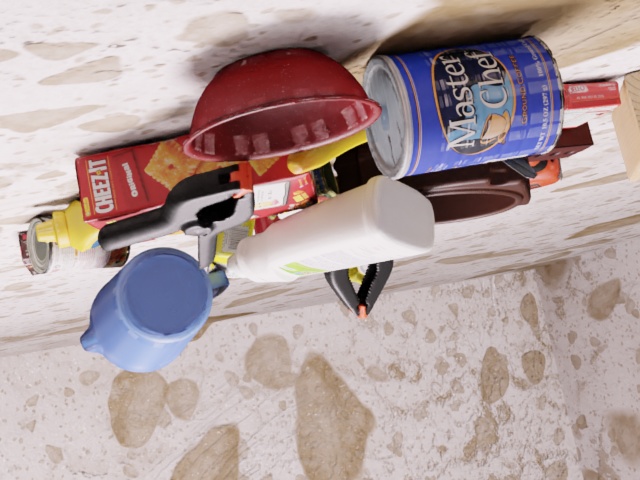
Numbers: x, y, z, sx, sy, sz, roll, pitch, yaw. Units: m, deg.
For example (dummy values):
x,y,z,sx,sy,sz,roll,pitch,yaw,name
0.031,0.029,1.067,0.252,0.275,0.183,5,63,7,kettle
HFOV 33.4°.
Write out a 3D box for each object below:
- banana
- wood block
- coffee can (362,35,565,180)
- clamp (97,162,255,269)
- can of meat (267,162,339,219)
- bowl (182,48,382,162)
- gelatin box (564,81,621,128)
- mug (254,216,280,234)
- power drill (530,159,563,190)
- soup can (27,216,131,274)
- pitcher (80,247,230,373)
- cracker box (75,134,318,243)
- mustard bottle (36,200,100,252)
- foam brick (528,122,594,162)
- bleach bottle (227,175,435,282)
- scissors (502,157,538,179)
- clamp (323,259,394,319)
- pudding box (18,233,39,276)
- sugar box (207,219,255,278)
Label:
x,y,z,sx,sy,sz,roll,pitch,yaw,name
0.047,-0.105,0.981,0.197,0.037,0.070,-19,-157,-21,banana
0.393,-0.133,1.215,0.090,0.091,0.206,-14,172,10,wood block
0.117,-0.112,0.893,0.140,0.103,0.103,-10,172,-14,coffee can
-0.122,-0.021,0.956,0.120,0.039,0.172,2,152,-31,clamp
-0.029,-0.065,1.194,0.084,0.057,0.102,-15,172,8,can of meat
-0.035,-0.110,0.848,0.162,0.055,0.162,-12,172,-2,bowl
0.270,-0.146,1.159,0.073,0.030,0.089,-7,171,-24,gelatin box
-0.036,-0.023,1.389,0.117,0.081,0.093,-6,171,-36,mug
0.218,-0.091,1.371,0.185,0.057,0.187,-12,174,31,power drill
-0.282,0.003,1.249,0.102,0.068,0.069,-6,170,-37,soup can
-0.191,0.078,1.274,0.145,0.149,0.243,25,163,-10,pitcher
-0.114,-0.058,1.055,0.213,0.072,0.164,-11,171,2,cracker box
-0.218,-0.024,1.189,0.191,0.058,0.096,-10,178,-14,mustard bottle
0.266,-0.123,1.234,0.078,0.051,0.053,-8,171,-26,foam brick
-0.007,0.001,1.118,0.251,0.068,0.102,-15,155,39,bleach bottle
0.135,-0.091,0.989,0.096,0.016,0.201,-11,-153,5,scissors
0.057,-0.005,1.319,0.164,0.210,0.036,-16,-154,-20,clamp
-0.327,0.011,1.345,0.090,0.039,0.113,-11,172,-11,pudding box
-0.108,-0.010,1.305,0.048,0.093,0.176,9,170,-5,sugar box
